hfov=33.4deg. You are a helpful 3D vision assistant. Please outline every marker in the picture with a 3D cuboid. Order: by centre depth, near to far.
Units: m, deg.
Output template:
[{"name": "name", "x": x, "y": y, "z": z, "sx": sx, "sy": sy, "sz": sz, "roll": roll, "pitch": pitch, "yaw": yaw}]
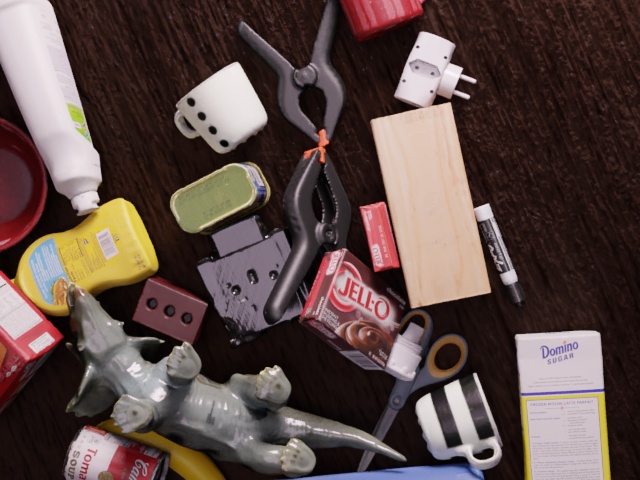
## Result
[{"name": "marker", "x": 0.204, "y": 0.018, "z": 1.203, "sx": 0.020, "sy": 0.020, "sz": 0.121, "roll": -22, "pitch": 90, "yaw": 6}]

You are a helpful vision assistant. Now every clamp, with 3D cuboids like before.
[{"name": "clamp", "x": -0.008, "y": 0.001, "z": 1.177, "sx": 0.036, "sy": 0.164, "sz": 0.210, "roll": -13, "pitch": 82, "yaw": 43}, {"name": "clamp", "x": -0.009, "y": -0.193, "z": 1.209, "sx": 0.120, "sy": 0.039, "sz": 0.171, "roll": -24, "pitch": 93, "yaw": 12}]

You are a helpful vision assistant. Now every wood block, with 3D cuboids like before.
[{"name": "wood block", "x": 0.121, "y": -0.038, "z": 1.173, "sx": 0.090, "sy": 0.091, "sz": 0.206, "roll": -12, "pitch": 91, "yaw": 6}]

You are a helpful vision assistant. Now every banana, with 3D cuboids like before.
[{"name": "banana", "x": -0.187, "y": 0.251, "z": 1.247, "sx": 0.198, "sy": 0.037, "sz": 0.070, "roll": 18, "pitch": 112, "yaw": 7}]

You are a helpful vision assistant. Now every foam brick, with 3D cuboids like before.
[{"name": "foam brick", "x": -0.168, "y": 0.080, "z": 1.228, "sx": 0.078, "sy": 0.051, "sz": 0.053, "roll": 22, "pitch": 94, "yaw": 5}]

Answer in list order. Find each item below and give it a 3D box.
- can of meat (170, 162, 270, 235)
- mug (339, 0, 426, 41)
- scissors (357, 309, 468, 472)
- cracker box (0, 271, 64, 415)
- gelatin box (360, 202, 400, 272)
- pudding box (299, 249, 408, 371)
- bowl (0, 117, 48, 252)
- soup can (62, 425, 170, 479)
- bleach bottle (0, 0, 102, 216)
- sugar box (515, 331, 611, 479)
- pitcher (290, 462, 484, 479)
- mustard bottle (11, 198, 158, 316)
[{"name": "can of meat", "x": -0.112, "y": -0.047, "z": 1.202, "sx": 0.102, "sy": 0.084, "sz": 0.057, "roll": -27, "pitch": 89, "yaw": 6}, {"name": "mug", "x": 0.072, "y": -0.274, "z": 1.179, "sx": 0.117, "sy": 0.093, "sz": 0.081, "roll": -24, "pitch": 96, "yaw": -30}, {"name": "scissors", "x": 0.109, "y": 0.180, "z": 1.220, "sx": 0.096, "sy": 0.016, "sz": 0.202, "roll": 12, "pitch": 94, "yaw": 5}, {"name": "cracker box", "x": -0.418, "y": 0.094, "z": 1.215, "sx": 0.214, "sy": 0.072, "sz": 0.164, "roll": 45, "pitch": 124, "yaw": 2}, {"name": "gelatin box", "x": 0.066, "y": -0.004, "z": 1.181, "sx": 0.030, "sy": 0.089, "sz": 0.073, "roll": -13, "pitch": 91, "yaw": 6}, {"name": "pudding box", "x": 0.038, "y": 0.077, "z": 1.156, "sx": 0.113, "sy": 0.039, "sz": 0.090, "roll": 41, "pitch": 58, "yaw": -33}, {"name": "bowl", "x": -0.386, "y": -0.064, "z": 1.244, "sx": 0.162, "sy": 0.055, "sz": 0.162, "roll": 0, "pitch": 92, "yaw": 6}, {"name": "soup can", "x": -0.228, "y": 0.255, "z": 1.200, "sx": 0.102, "sy": 0.068, "sz": 0.068, "roll": 18, "pitch": 94, "yaw": 7}, {"name": "bleach bottle", "x": -0.304, "y": -0.150, "z": 1.206, "sx": 0.068, "sy": 0.102, "sz": 0.251, "roll": -20, "pitch": 86, "yaw": 9}, {"name": "sugar box", "x": 0.270, "y": 0.191, "z": 1.189, "sx": 0.093, "sy": 0.048, "sz": 0.176, "roll": -3, "pitch": 88, "yaw": 7}, {"name": "pitcher", "x": 0.066, "y": 0.324, "z": 1.183, "sx": 0.243, "sy": 0.149, "sz": 0.145, "roll": -9, "pitch": 76, "yaw": 3}, {"name": "mustard bottle", "x": -0.289, "y": 0.034, "z": 1.235, "sx": 0.192, "sy": 0.058, "sz": 0.096, "roll": -26, "pitch": 79, "yaw": 6}]
